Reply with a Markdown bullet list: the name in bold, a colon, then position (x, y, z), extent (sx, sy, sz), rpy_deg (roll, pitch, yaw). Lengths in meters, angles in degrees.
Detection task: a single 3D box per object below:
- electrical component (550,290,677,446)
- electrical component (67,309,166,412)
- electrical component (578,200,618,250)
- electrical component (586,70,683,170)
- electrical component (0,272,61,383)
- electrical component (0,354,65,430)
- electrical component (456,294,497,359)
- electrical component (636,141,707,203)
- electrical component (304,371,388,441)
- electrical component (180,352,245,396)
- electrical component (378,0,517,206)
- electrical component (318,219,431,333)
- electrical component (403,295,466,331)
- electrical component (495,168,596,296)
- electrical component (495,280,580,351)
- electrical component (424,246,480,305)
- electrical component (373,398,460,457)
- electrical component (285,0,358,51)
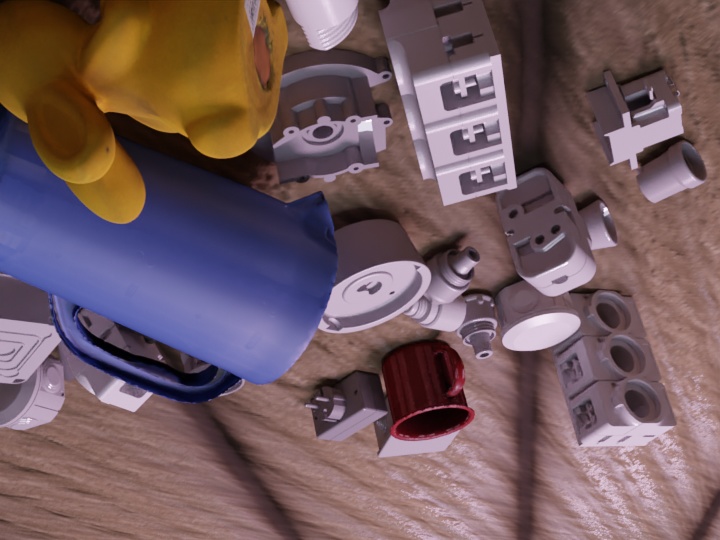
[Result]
- **electrical component**: position (0.260, 0.102, 1.118), extent (0.089, 0.150, 0.061), rpy_deg (4, 148, -27)
- **electrical component**: position (-0.214, 0.074, 0.931), extent (0.056, 0.089, 0.050), rpy_deg (-45, 143, 9)
- **electrical component**: position (0.194, -0.032, 0.973), extent (0.065, 0.044, 0.044), rpy_deg (-21, 150, 25)
- **electrical component**: position (0.213, -0.119, 0.826), extent (0.064, 0.042, 0.081), rpy_deg (-19, 151, 9)
- **electrical component**: position (-0.297, 0.043, 0.892), extent (0.078, 0.057, 0.113), rpy_deg (11, 144, -36)
- **electrical component**: position (-0.311, 0.105, 0.975), extent (0.080, 0.080, 0.051), rpy_deg (-23, 154, 17)
- **electrical component**: position (0.117, 0.058, 1.076), extent (0.048, 0.062, 0.048), rpy_deg (-9, 150, -5)
- **electrical component**: position (0.264, -0.082, 0.913), extent (0.040, 0.040, 0.046), rpy_deg (16, 146, -41)
- **electrical component**: position (-0.027, 0.150, 1.196), extent (0.076, 0.047, 0.083), rpy_deg (15, 140, -41)
- **electrical component**: position (-0.140, 0.085, 1.028), extent (0.058, 0.057, 0.078), rpy_deg (5, 146, -29)
- **electrical component**: position (0.058, -0.120, 0.713), extent (0.062, 0.089, 0.150), rpy_deg (-15, 151, 4)
- **electrical component**: position (0.000, 0.000, 0.925), extent (0.108, 0.060, 0.108), rpy_deg (-18, 152, -10)
- **electrical component**: position (0.067, 0.036, 1.041), extent (0.078, 0.040, 0.040), rpy_deg (12, 143, -36)
- **electrical component**: position (0.158, -0.030, 0.905), extent (0.054, 0.095, 0.059), rpy_deg (-26, 148, 23)
- **electrical component**: position (0.178, 0.045, 1.090), extent (0.080, 0.051, 0.080), rpy_deg (-10, 151, -5)
- **electrical component**: position (0.084, 0.002, 0.984), extent (0.043, 0.043, 0.062), rpy_deg (11, 142, -36)
- **electrical component**: position (0.068, 0.182, 1.288), extent (0.100, 0.048, 0.099), rpy_deg (-3, 149, -17)
- **electrical component**: position (-0.024, -0.168, 0.646), extent (0.043, 0.043, 0.081), rpy_deg (-16, 151, 7)
